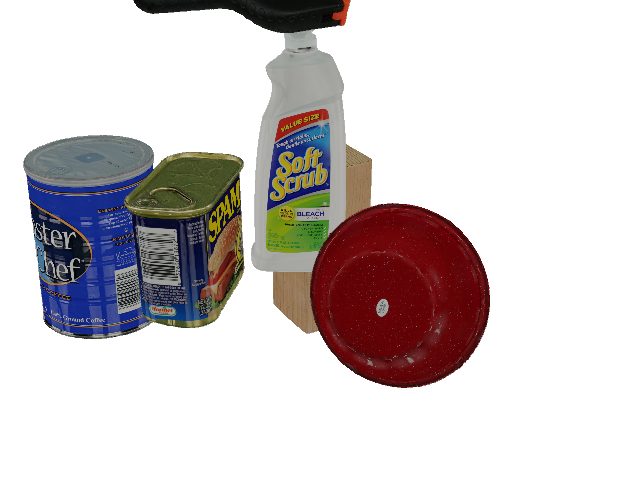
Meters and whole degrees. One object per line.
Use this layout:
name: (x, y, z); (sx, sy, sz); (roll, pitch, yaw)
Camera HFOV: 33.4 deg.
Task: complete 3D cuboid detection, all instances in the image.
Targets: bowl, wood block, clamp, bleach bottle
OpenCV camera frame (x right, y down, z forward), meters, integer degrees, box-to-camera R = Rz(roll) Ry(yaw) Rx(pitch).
bowl: (0.058, 0.051, 0.899); (0.162, 0.162, 0.055); (0, 6, 20)
wood block: (-0.001, -0.006, 1.276); (0.090, 0.206, 0.090); (-14, 30, -27)
clamp: (-0.059, -0.221, 0.876); (0.171, 0.120, 0.039); (11, -26, -5)
bleach bottle: (-0.025, -0.092, 1.084); (0.102, 0.251, 0.068); (0, 26, 4)

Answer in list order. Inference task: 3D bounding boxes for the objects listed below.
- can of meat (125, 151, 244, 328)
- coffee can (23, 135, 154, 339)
can of meat: (-0.085, -0.002, 0.705); (0.057, 0.084, 0.102); (4, 25, 12)
coffee can: (-0.185, -0.005, 0.881); (0.103, 0.140, 0.103); (0, 25, 0)
